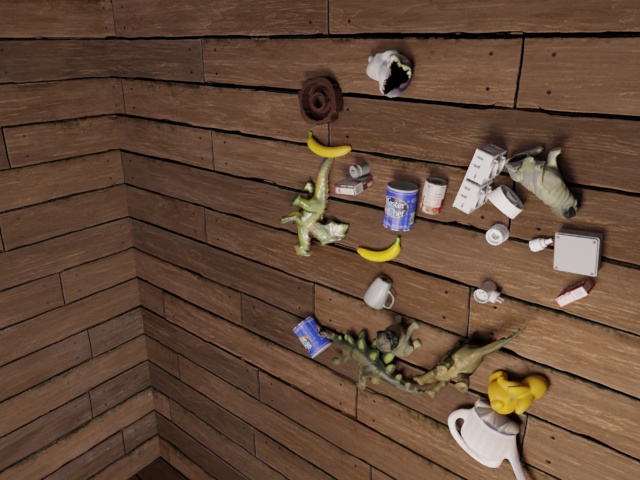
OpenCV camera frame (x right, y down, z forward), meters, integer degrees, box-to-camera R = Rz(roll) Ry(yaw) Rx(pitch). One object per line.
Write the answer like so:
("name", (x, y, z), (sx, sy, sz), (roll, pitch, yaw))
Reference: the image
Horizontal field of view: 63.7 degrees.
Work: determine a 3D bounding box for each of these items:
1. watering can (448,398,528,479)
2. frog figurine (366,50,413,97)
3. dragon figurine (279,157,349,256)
("watering can", (0.582, 0.662, 1.677), (0.351, 0.105, 0.220), (33, 124, 30))
("frog figurine", (0.214, -0.521, 1.606), (0.162, 0.123, 0.135), (-123, 24, -61))
("dragon figurine", (0.006, -0.097, 1.936), (0.243, 0.124, 0.404), (40, 115, 0))
